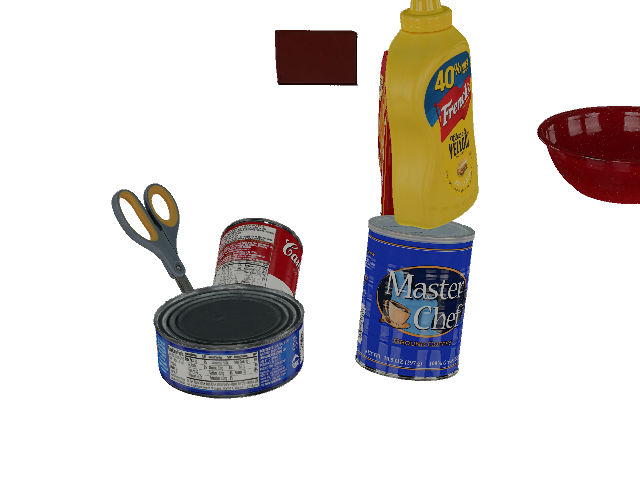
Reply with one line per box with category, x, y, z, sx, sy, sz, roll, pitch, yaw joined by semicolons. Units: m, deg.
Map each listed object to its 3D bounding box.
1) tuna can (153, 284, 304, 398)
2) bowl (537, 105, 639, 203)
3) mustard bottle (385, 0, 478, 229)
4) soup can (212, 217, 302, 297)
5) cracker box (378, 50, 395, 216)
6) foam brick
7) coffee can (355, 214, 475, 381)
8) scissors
tuna can;-0.051;0.057;0.613;0.086;0.034;0.086;-1;20;0
bowl;0.281;-0.076;0.982;0.162;0.055;0.162;-3;24;1
mustard bottle;0.090;-0.113;0.870;0.058;0.191;0.096;12;30;35
soup can;-0.054;0.042;0.836;0.068;0.102;0.068;5;-40;4
cracker box;0.101;-0.107;1.185;0.072;0.164;0.213;1;24;2
foam brick;-0.005;-0.177;1.033;0.078;0.051;0.053;0;13;-4
coffee can;0.091;0.053;1.037;0.103;0.140;0.103;5;11;-1
scissors;-0.160;0.016;1.216;0.016;0.201;0.096;-28;17;37
